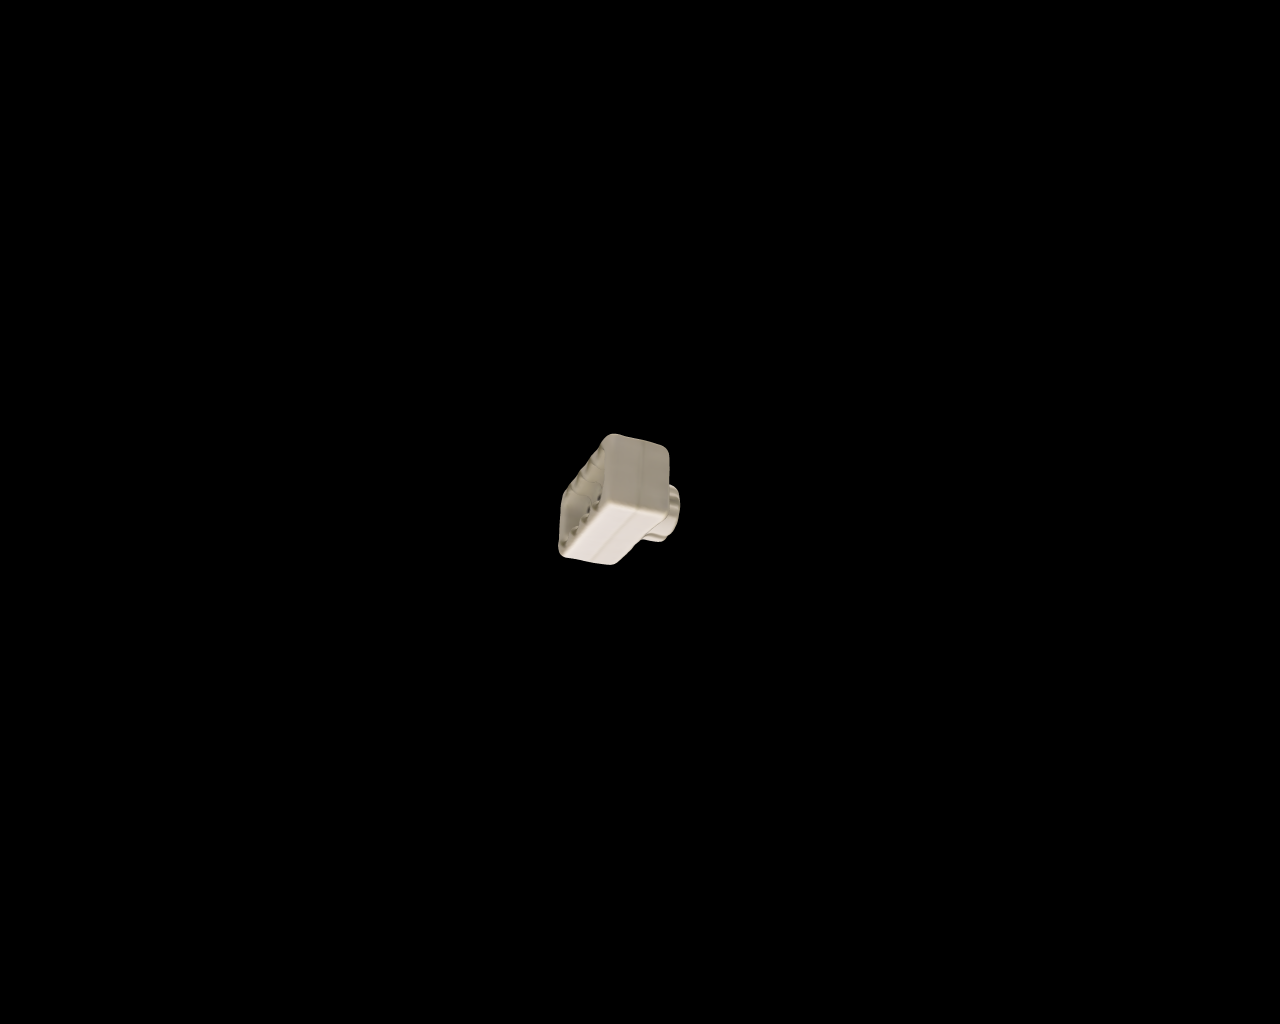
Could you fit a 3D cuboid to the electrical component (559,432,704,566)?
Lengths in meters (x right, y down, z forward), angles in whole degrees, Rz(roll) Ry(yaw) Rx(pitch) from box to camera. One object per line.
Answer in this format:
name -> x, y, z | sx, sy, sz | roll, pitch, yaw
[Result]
electrical component -> 0.001, -0.003, 0.650 | 0.076, 0.047, 0.083 | 11, -29, -21
